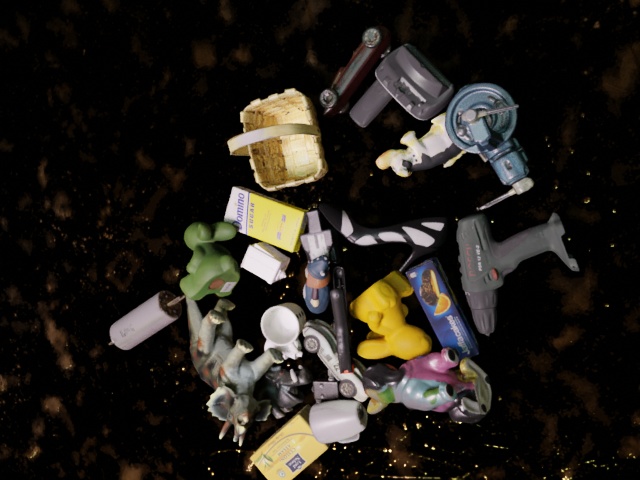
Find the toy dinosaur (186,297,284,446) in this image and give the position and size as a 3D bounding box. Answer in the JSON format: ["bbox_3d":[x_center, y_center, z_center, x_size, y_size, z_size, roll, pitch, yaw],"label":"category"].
[{"bbox_3d":[-0.217,0.259,1.169,0.405,0.131,0.192,40,104,40],"label":"toy dinosaur"}]

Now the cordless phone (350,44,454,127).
[{"bbox_3d":[0.151,-0.270,1.044,0.146,0.089,0.184,48,119,7],"label":"cordless phone"}]

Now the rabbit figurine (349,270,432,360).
[{"bbox_3d":[0.139,0.171,1.064,0.173,0.122,0.162,47,112,8],"label":"rabbit figurine"}]

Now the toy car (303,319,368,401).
[{"bbox_3d":[0.038,0.249,1.131,0.056,0.073,0.202,-42,83,22],"label":"toy car"}]

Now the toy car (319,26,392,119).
[{"bbox_3d":[0.065,-0.328,1.050,0.053,0.089,0.202,42,108,10],"label":"toy car"}]

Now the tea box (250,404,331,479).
[{"bbox_3d":[-0.060,0.457,1.190,0.098,0.068,0.169,46,106,9],"label":"tea box"}]

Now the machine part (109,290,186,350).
[{"bbox_3d":[-0.413,0.190,1.272,0.243,0.079,0.079,-31,86,18],"label":"machine part"}]

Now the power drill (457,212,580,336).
[{"bbox_3d":[0.366,0.049,1.003,0.207,0.086,0.232,-18,88,27],"label":"power drill"}]

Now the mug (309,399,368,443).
[{"bbox_3d":[0.048,0.382,1.118,0.107,0.081,0.109,-22,110,27],"label":"mug"}]

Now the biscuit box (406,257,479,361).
[{"bbox_3d":[0.243,0.138,1.057,0.063,0.059,0.202,-27,87,19],"label":"biscuit box"}]

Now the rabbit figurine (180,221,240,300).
[{"bbox_3d":[-0.251,0.024,1.173,0.170,0.121,0.159,59,138,26],"label":"rabbit figurine"}]

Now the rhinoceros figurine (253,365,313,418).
[{"bbox_3d":[-0.100,0.335,1.192,0.190,0.073,0.112,-22,78,21],"label":"rhinoceros figurine"}]

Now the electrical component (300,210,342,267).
[{"bbox_3d":[-0.002,-0.003,1.129,0.075,0.048,0.119,-13,91,19],"label":"electrical component"}]

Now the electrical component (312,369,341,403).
[{"bbox_3d":[0.013,0.326,1.175,0.063,0.021,0.094,-2,96,19],"label":"electrical component"}]

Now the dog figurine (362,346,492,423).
[{"bbox_3d":[0.189,0.286,1.028,0.191,0.108,0.219,34,140,-28],"label":"dog figurine"}]

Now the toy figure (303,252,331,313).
[{"bbox_3d":[-0.005,0.088,1.101,0.058,0.064,0.154,-11,134,-12],"label":"toy figure"}]

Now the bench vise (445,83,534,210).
[{"bbox_3d":[0.286,-0.174,0.914,0.129,0.240,0.223,-18,86,25],"label":"bench vise"}]

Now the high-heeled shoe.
[{"bbox_3d":[0.127,-0.044,1.070,0.249,0.086,0.145,36,100,9],"label":"high-heeled shoe"}]

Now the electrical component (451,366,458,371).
[{"bbox_3d":[0.255,0.294,1.081,0.102,0.045,0.078,-20,62,17],"label":"electrical component"}]

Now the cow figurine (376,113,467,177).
[{"bbox_3d":[0.196,-0.166,1.037,0.167,0.068,0.098,-32,94,17],"label":"cow figurine"}]
